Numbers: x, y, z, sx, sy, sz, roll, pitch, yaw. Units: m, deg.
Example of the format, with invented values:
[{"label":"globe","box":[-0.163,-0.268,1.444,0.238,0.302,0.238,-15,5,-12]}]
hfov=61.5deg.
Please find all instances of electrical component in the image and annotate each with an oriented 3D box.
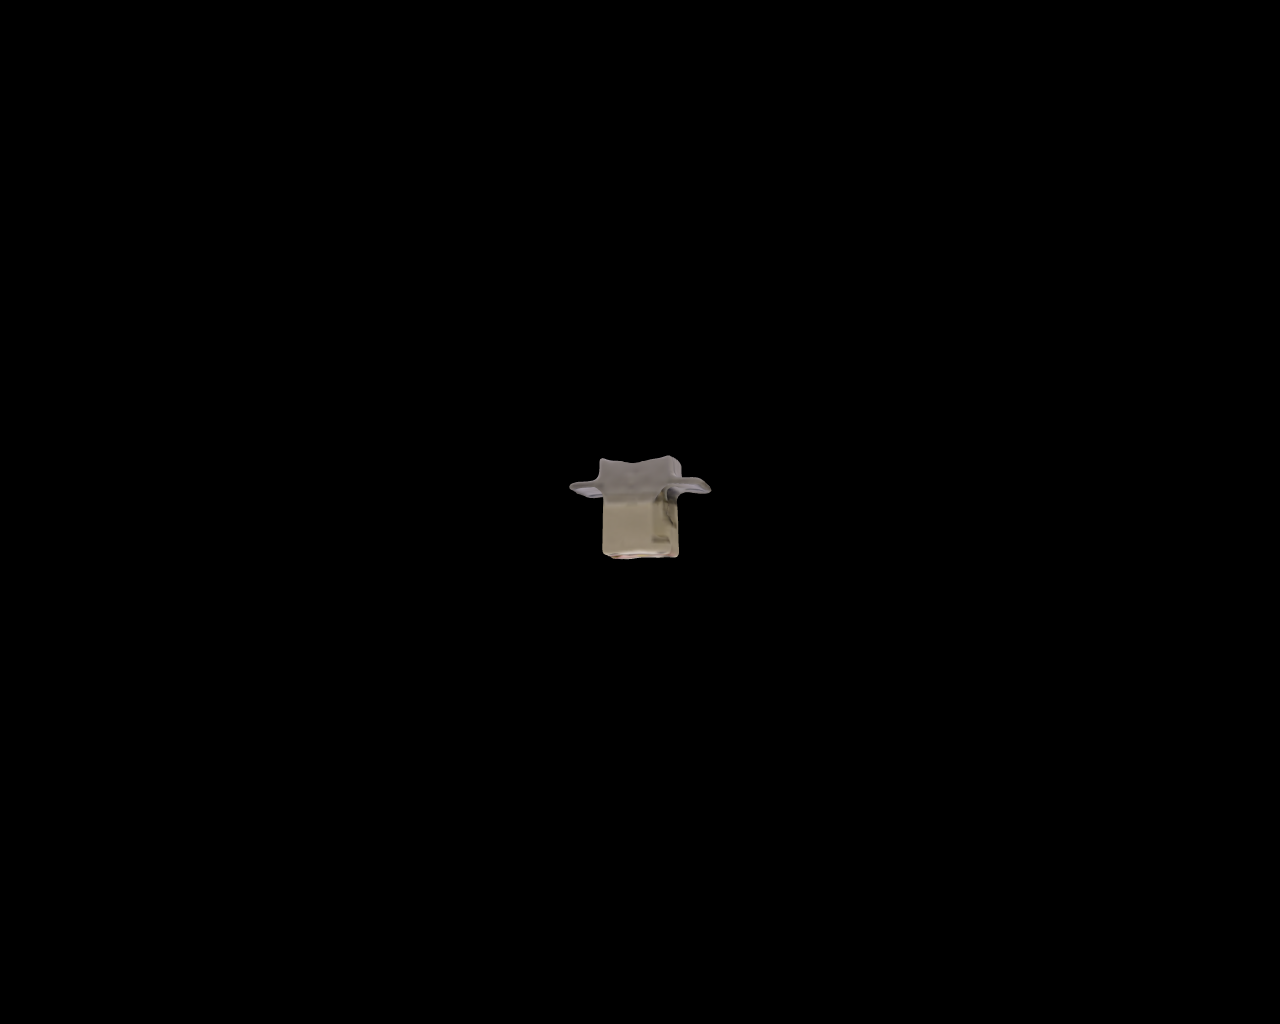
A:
[{"label":"electrical component","box":[0.001,-0.003,0.650,0.081,0.063,0.042,-2,-7,14]}]
